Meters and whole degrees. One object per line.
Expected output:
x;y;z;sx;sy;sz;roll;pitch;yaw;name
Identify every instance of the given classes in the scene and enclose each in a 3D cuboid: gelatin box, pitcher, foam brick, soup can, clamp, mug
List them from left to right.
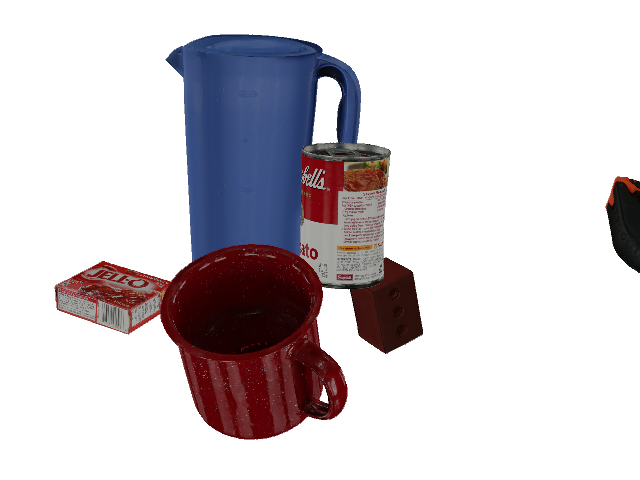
-0.198;0.053;1.025;0.089;0.030;0.073;16;25;24;gelatin box
-0.059;-0.074;1.032;0.144;0.243;0.149;-11;23;-33;pitcher
-0.032;0.067;0.625;0.117;0.081;0.093;24;50;30;mug
0.018;-0.020;0.823;0.068;0.102;0.068;1;14;-1;soup can
0.068;0.067;1.112;0.052;0.078;0.051;-24;28;-23;foam brick
0.260;0.016;0.707;0.120;0.039;0.171;-5;45;-24;clamp
